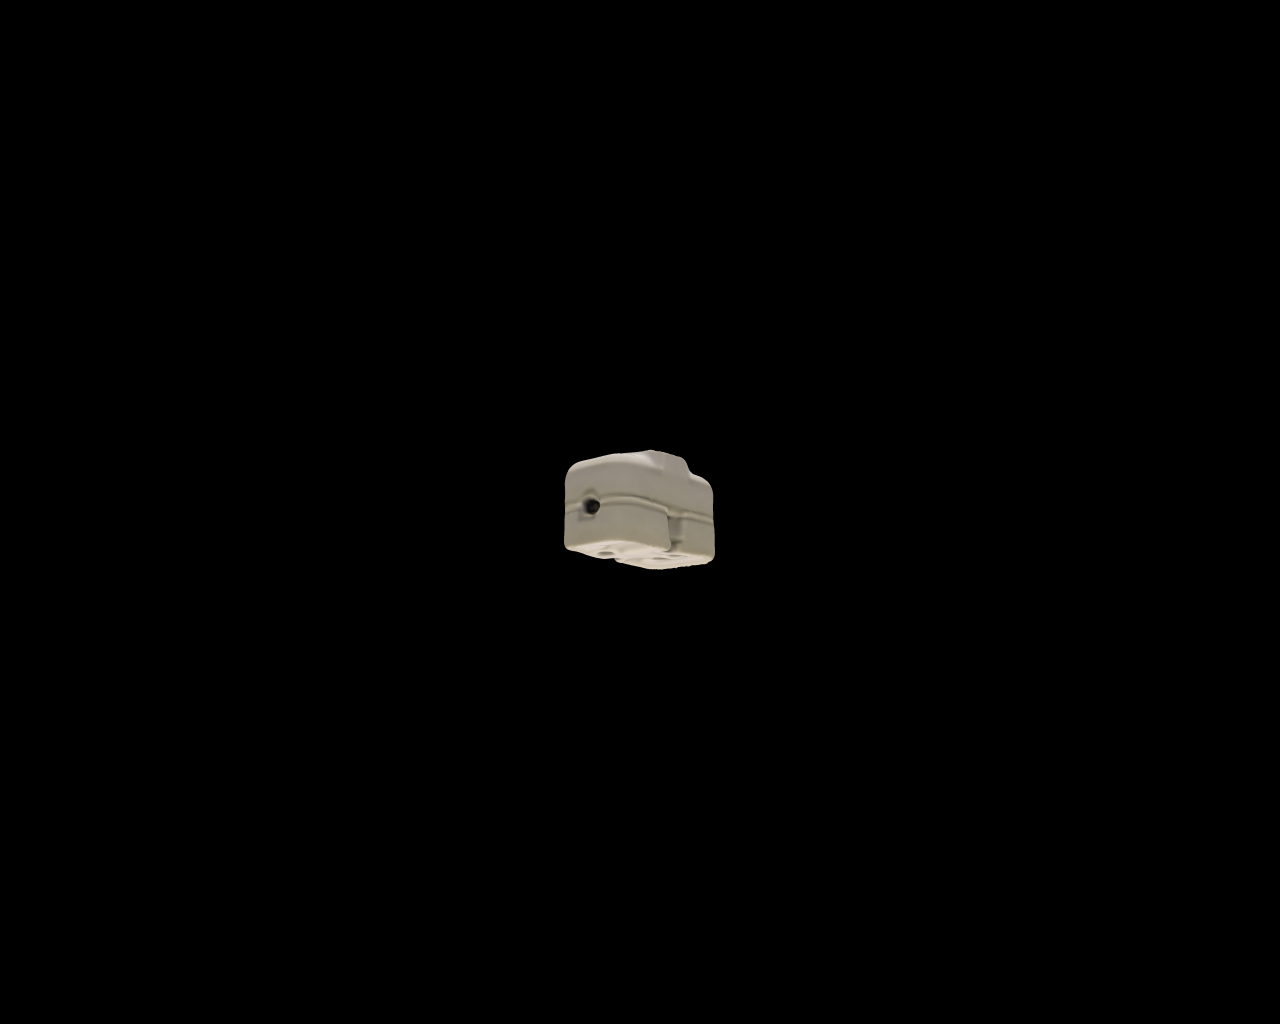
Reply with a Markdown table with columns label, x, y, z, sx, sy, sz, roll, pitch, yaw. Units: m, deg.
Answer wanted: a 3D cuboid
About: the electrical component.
| label | x | y | z | sx | sy | sz | roll | pitch | yaw |
| --- | --- | --- | --- | --- | --- | --- | --- | --- | --- |
| electrical component | 0.001 | -0.003 | 0.650 | 0.053 | 0.059 | 0.095 | -11 | -17 | 38 |
